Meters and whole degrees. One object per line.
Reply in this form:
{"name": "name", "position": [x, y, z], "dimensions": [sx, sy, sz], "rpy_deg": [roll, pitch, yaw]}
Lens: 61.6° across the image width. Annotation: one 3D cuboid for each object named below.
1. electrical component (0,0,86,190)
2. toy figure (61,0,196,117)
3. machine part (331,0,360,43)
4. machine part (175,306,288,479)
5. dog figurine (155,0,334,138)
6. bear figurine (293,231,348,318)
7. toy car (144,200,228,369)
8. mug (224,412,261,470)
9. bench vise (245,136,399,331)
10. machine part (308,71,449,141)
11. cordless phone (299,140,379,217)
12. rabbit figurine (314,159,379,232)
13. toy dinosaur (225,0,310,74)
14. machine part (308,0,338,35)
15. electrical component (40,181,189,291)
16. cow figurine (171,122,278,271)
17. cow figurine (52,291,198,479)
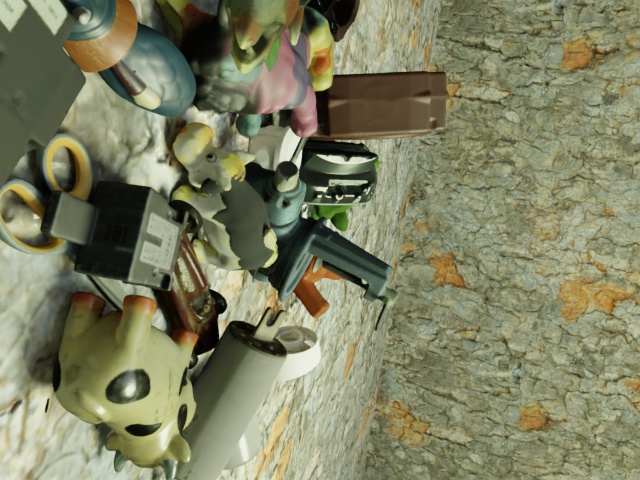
{"name": "electrical component", "position": [-0.182, -0.091, 0.264], "dimensions": [0.114, 0.058, 0.134], "rpy_deg": [76, 28, -61]}
{"name": "toy figure", "position": [-0.142, -0.136, 0.377], "dimensions": [0.058, 0.064, 0.154], "rpy_deg": [-42, 159, 5]}
{"name": "machine part", "position": [0.014, -0.384, 0.785], "dimensions": [0.179, 0.056, 0.179], "rpy_deg": [11, 90, -74]}
{"name": "machine part", "position": [-0.108, 0.179, 0.596], "dimensions": [0.243, 0.079, 0.079], "rpy_deg": [-59, 166, 5]}
{"name": "dog figurine", "position": [-0.066, -0.195, 0.532], "dimensions": [0.219, 0.109, 0.191], "rpy_deg": [42, 60, -70]}
{"name": "bear figurine", "position": [0.007, 0.050, 0.945], "dimensions": [0.120, 0.132, 0.195], "rpy_deg": [-52, 163, 8]}
{"name": "toy car", "position": [-0.136, 0.049, 0.546], "dimensions": [0.201, 0.053, 0.089], "rpy_deg": [87, 23, -44]}
{"name": "mug", "position": [-0.115, 0.215, 0.687], "dimensions": [0.109, 0.081, 0.107], "rpy_deg": [-41, 130, -60]}
{"name": "bench vise", "position": [-0.006, 0.005, 0.660], "dimensions": [0.129, 0.241, 0.223], "rpy_deg": [-55, 171, -46]}
{"name": "machine part", "position": [0.067, -0.191, 0.768], "dimensions": [0.201, 0.201, 0.087], "rpy_deg": [-110, -162, -75]}
{"name": "cordless phone", "position": [0.009, -0.057, 0.820], "dimensions": [0.089, 0.146, 0.184], "rpy_deg": [-137, -129, -56]}
{"name": "rabbit figurine", "position": [0.031, -0.095, 0.946], "dimensions": [0.170, 0.121, 0.159], "rpy_deg": [-82, -178, -82]}
{"name": "toy dinosaur", "position": [-0.064, -0.303, 0.299], "dimensions": [0.404, 0.131, 0.192], "rpy_deg": [67, -14, -1]}
{"name": "machine part", "position": [-0.022, -0.325, 0.678], "dimensions": [0.039, 0.084, 0.138], "rpy_deg": [-43, 146, -8]}
{"name": "electrical component", "position": [-0.148, -0.006, 0.403], "dimensions": [0.119, 0.048, 0.075], "rpy_deg": [63, 36, -73]}
{"name": "cow figurine", "position": [-0.094, -0.037, 0.550], "dimensions": [0.167, 0.098, 0.068], "rpy_deg": [86, 28, -45]}
{"name": "cow figurine", "position": [-0.157, 0.134, 0.466], "dimensions": [0.194, 0.086, 0.127], "rpy_deg": [76, 22, -62]}
